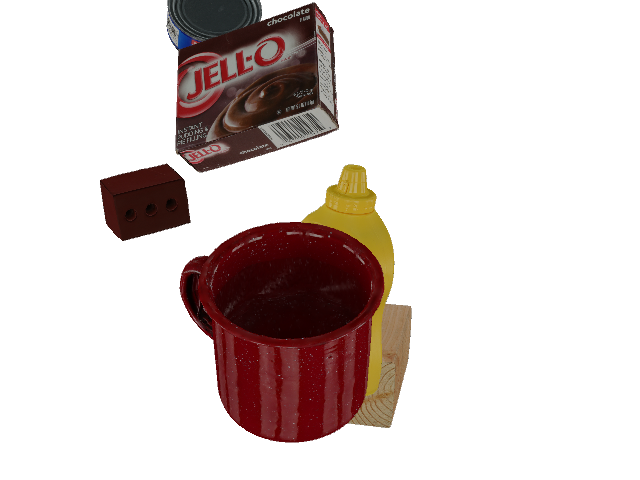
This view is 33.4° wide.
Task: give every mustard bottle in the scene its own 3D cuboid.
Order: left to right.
[{"bbox_3d":[0.017,0.030,0.888,0.058,0.192,0.096,-12,28,-40],"label":"mustard bottle"}]

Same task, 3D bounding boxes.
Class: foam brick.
[{"bbox_3d":[-0.183,-0.040,1.108,0.078,0.053,0.051,-17,30,-21],"label":"foam brick"}]

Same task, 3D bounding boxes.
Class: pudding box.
[{"bbox_3d":[-0.045,-0.105,0.740,0.114,0.090,0.039,-14,-30,19],"label":"pudding box"}]

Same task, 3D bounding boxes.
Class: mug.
[{"bbox_3d":[-0.025,0.046,0.560,0.117,0.081,0.093,20,44,22],"label":"mug"}]

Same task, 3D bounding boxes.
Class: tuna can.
[{"bbox_3d":[-0.098,-0.203,0.977,0.086,0.086,0.034,0,-32,-11],"label":"tuna can"}]

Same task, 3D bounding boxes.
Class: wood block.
[{"bbox_3d":[0.064,0.158,1.409,0.091,0.090,0.206,5,17,9],"label":"wood block"}]
